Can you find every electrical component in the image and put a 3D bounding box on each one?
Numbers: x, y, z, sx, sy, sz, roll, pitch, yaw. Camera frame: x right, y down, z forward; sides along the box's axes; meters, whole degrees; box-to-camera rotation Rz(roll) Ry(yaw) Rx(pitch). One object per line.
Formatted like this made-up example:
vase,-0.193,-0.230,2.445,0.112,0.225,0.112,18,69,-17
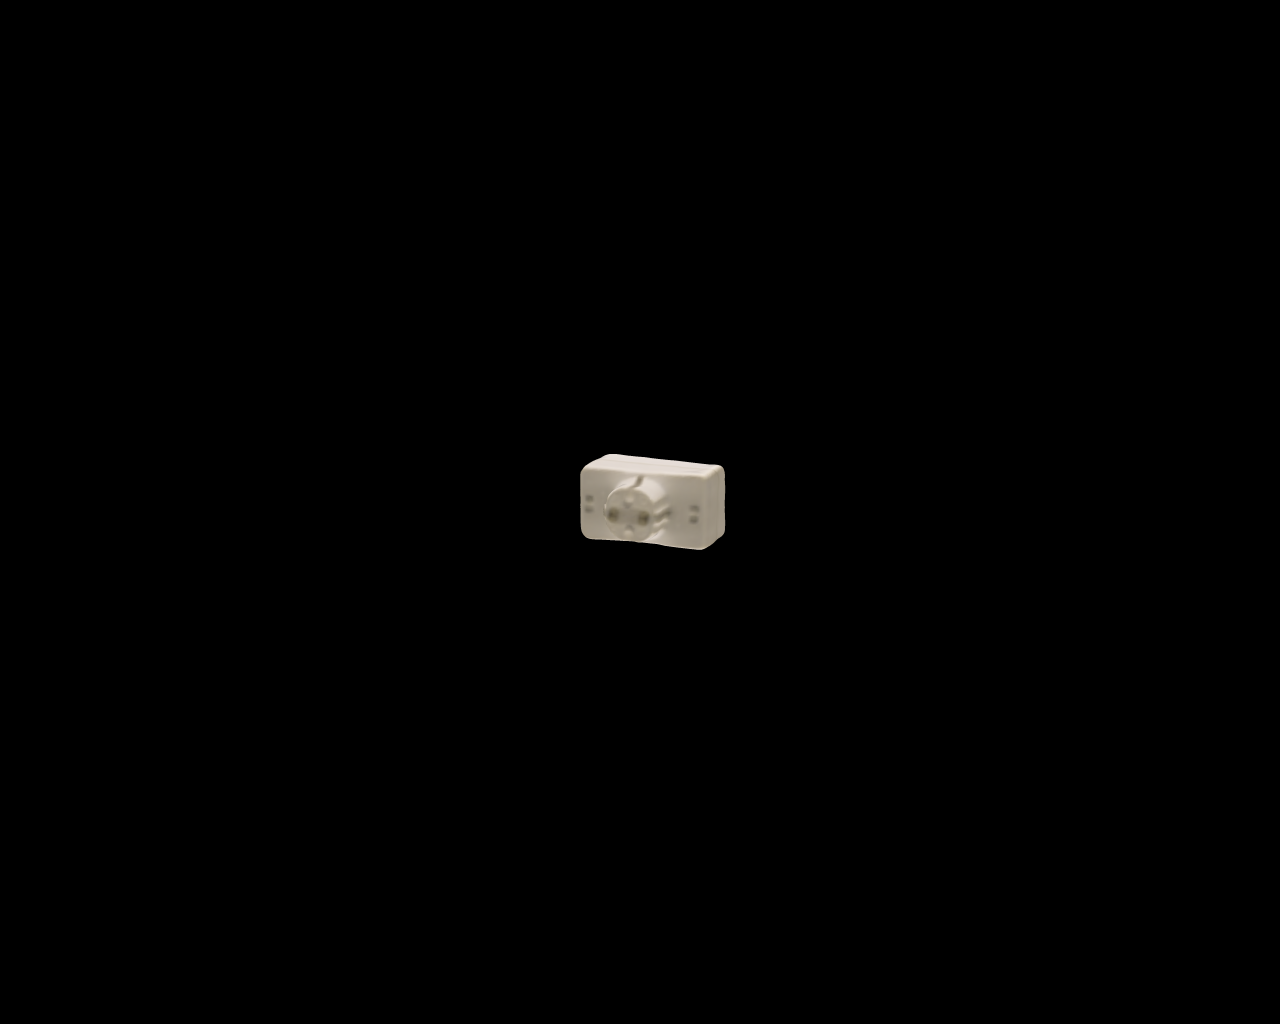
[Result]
electrical component,0.001,-0.003,0.650,0.083,0.047,0.076,6,16,22
